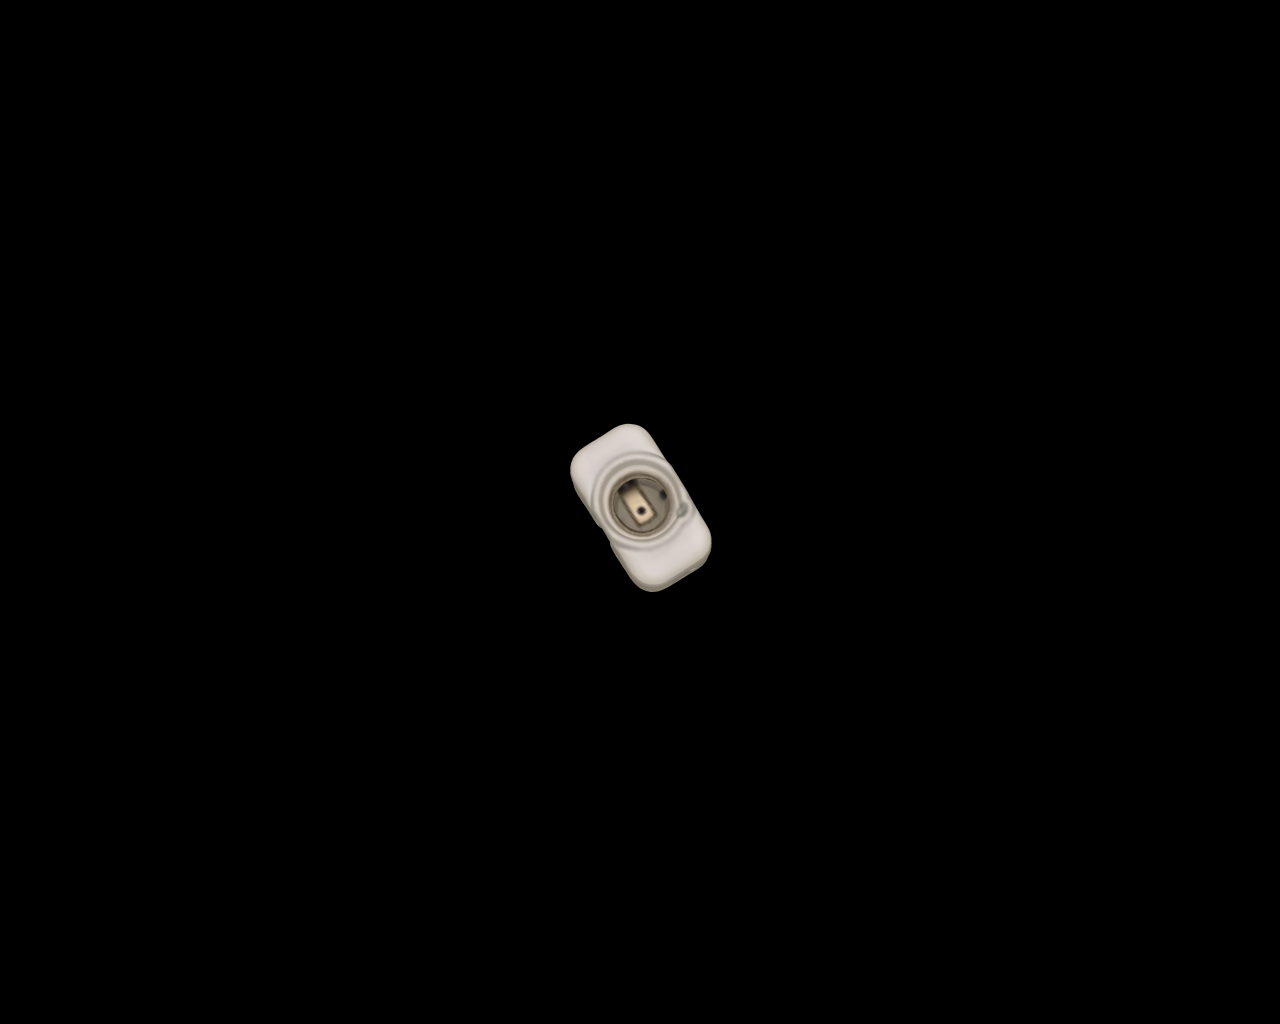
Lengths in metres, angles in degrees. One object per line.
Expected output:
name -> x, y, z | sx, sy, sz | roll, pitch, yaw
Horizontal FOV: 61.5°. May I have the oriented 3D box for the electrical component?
electrical component -> 0.001, -0.003, 0.650 | 0.054, 0.095, 0.059 | -31, -7, -5
